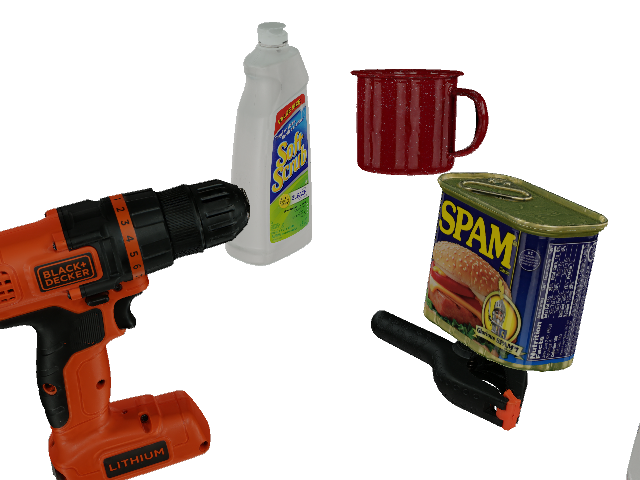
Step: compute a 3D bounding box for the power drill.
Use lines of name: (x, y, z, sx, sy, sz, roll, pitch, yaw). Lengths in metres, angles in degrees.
power drill: (-0.123, 0.059, 0.679, 0.184, 0.187, 0.057, -15, 28, -11)

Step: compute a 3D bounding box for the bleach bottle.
bleach bottle: (-0.056, -0.105, 1.145, 0.068, 0.251, 0.102, 20, 32, 36)

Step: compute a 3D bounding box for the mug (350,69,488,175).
mug: (0.082, -0.098, 0.878, 0.117, 0.081, 0.093, 6, 13, 26)

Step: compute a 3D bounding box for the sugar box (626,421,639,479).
sugar box: (0.316, 0.168, 0.768, 0.176, 0.093, 0.048, 16, 28, 24)

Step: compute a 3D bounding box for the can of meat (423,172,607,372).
can of meat: (0.103, 0.016, 0.592, 0.057, 0.084, 0.102, -3, 20, -28)

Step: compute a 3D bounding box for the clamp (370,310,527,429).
clamp: (0.134, 0.100, 0.928, 0.120, 0.039, 0.172, -17, 36, -23)
